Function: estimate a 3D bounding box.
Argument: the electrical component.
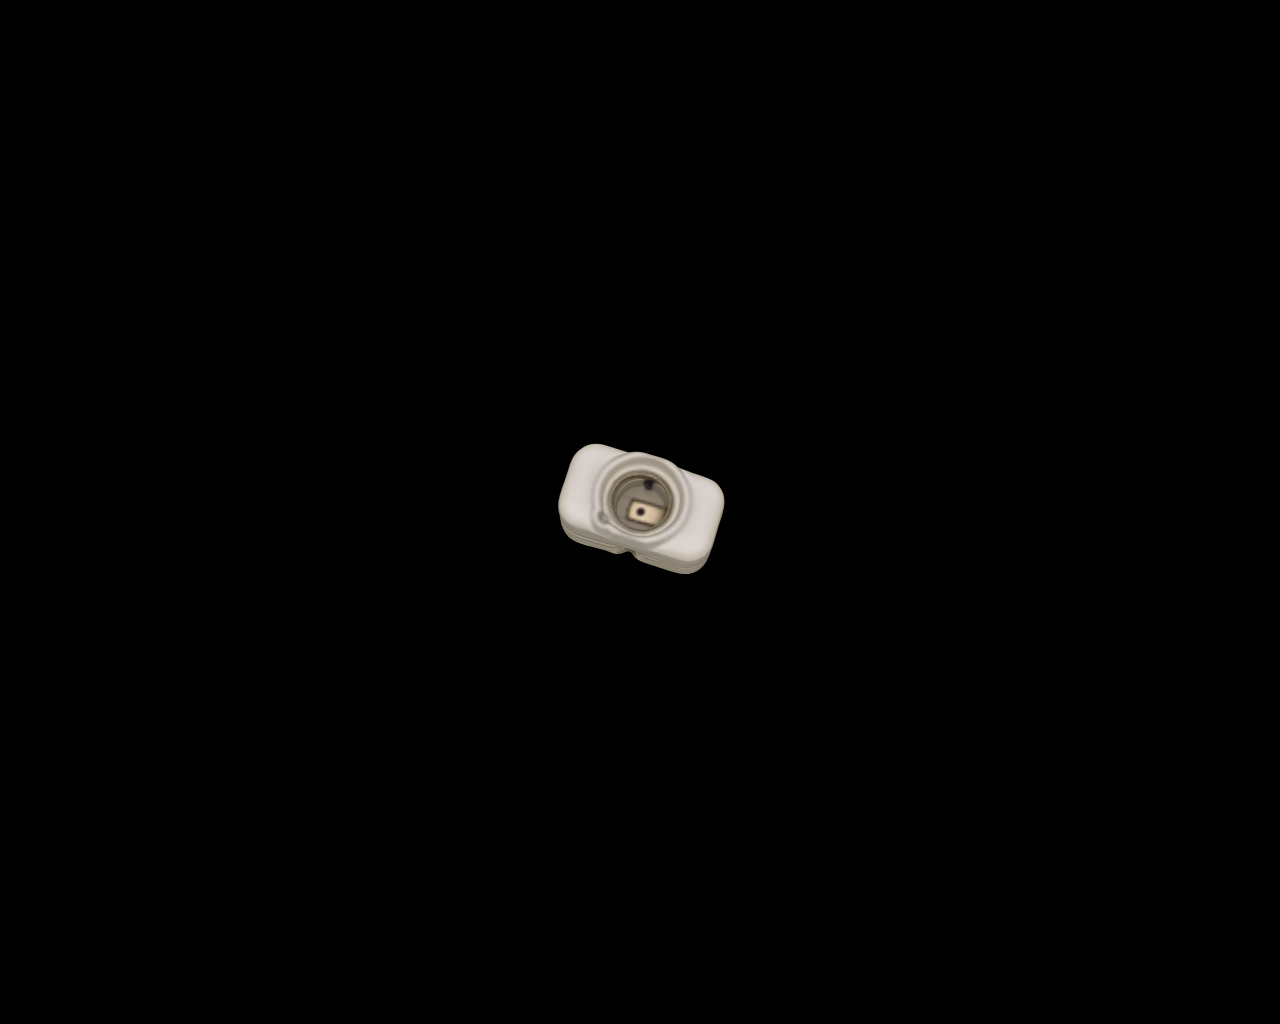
[{"bbox_3d":[0.001,-0.003,0.650,0.095,0.054,0.059,18,-11,4],"label":"electrical component"}]
